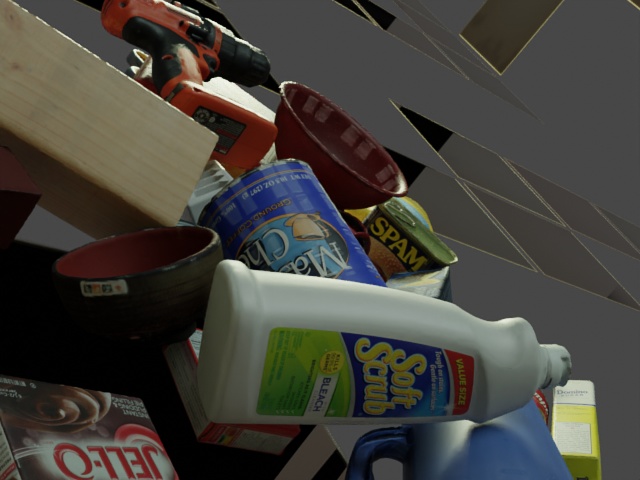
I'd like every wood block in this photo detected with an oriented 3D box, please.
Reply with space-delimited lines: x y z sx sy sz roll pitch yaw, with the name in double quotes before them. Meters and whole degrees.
"wood block" -0.192 -0.082 0.780 0.206 0.091 0.090 33 60 -19

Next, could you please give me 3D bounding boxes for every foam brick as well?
"foam brick" -0.232 -0.031 0.693 0.051 0.053 0.078 48 20 25

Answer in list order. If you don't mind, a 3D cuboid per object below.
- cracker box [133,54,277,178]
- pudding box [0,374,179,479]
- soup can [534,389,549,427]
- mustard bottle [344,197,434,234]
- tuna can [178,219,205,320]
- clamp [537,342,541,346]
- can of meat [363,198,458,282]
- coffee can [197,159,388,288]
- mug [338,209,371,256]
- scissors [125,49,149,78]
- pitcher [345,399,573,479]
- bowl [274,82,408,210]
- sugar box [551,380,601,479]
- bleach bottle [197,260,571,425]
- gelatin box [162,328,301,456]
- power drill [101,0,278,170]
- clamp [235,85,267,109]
"cracker box" -0.098 -0.099 1.070 0.213 0.072 0.164 36 21 -14
"pudding box" -0.128 0.121 0.564 0.113 0.039 0.090 18 28 -47
"soup can" 0.170 0.172 0.958 0.068 0.069 0.102 40 20 1
"mustard bottle" 0.085 -0.013 1.234 0.096 0.058 0.191 40 19 7
"tuna can" -0.101 0.022 0.846 0.086 0.034 0.086 35 19 -14
"clamp" 0.142 0.113 1.020 0.120 0.039 0.171 0 8 25
"can of meat" 0.076 0.019 1.105 0.102 0.084 0.057 44 20 14
"coffee can" -0.016 0.025 0.797 0.102 0.103 0.140 8 45 -57
"mug" -0.006 0.001 0.970 0.117 0.093 0.082 -27 59 -38
"scissors" -0.137 -0.141 1.176 0.202 0.016 0.096 39 20 1
"pitcher" 0.108 0.175 0.763 0.149 0.145 0.243 59 10 -16
"bowl" 0.009 -0.080 1.037 0.162 0.055 0.162 36 21 -16
"sugar box" 0.231 0.200 0.966 0.048 0.093 0.176 1 15 15
"bleach bottle" 0.051 0.072 0.698 0.250 0.103 0.068 4 27 -19
"gelatin box" -0.063 0.104 0.738 0.073 0.030 0.089 20 27 -41
"power drill" -0.103 -0.145 0.977 0.184 0.057 0.188 16 31 -36
"clamp" -0.119 -0.178 1.230 0.164 0.036 0.210 40 8 0
